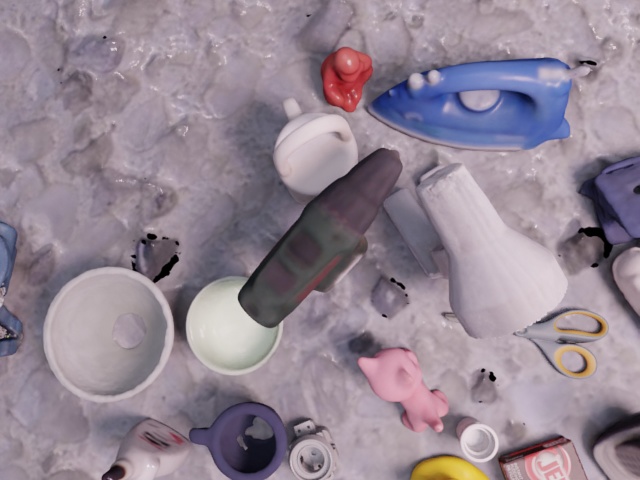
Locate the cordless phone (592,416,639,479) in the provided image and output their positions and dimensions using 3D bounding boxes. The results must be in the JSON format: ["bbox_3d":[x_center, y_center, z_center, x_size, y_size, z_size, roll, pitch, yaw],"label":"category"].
[{"bbox_3d":[0.396,0.271,0.619,0.094,0.185,0.147,-43,83,-1],"label":"cordless phone"}]

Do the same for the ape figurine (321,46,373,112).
[{"bbox_3d":[0.034,-0.218,0.742,0.078,0.092,0.076,-30,83,1],"label":"ape figurine"}]

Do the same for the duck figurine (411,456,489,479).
[{"bbox_3d":[0.162,0.307,0.682,0.104,0.086,0.077,12,85,6],"label":"duck figurine"}]

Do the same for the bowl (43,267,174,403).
[{"bbox_3d":[-0.259,0.118,0.738,0.167,0.075,0.167,0,84,4],"label":"bowl"}]

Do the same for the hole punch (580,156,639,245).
[{"bbox_3d":[0.395,-0.054,0.699,0.108,0.091,0.101,-19,83,2],"label":"hole punch"}]

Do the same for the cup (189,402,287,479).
[{"bbox_3d":[-0.093,0.239,0.703,0.117,0.095,0.092,4,84,5],"label":"cup"}]

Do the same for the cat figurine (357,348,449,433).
[{"bbox_3d":[0.102,0.176,0.684,0.067,0.118,0.128,-39,83,0],"label":"cat figurine"}]

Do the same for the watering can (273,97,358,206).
[{"bbox_3d":[0.001,-0.094,0.680,0.173,0.194,0.101,41,88,7],"label":"watering can"}]

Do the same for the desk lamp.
[{"bbox_3d":[0.162,0.002,0.649,0.118,0.213,0.203,-33,83,1],"label":"desk lamp"}]

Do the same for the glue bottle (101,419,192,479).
[{"bbox_3d":[-0.210,0.256,0.671,0.078,0.173,0.037,24,86,7],"label":"glue bottle"}]

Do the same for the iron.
[{"bbox_3d":[0.187,-0.181,0.702,0.258,0.141,0.119,0,84,4],"label":"iron"}]

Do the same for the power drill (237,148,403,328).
[{"bbox_3d":[0.006,0.002,0.663,0.075,0.208,0.230,42,89,7],"label":"power drill"}]

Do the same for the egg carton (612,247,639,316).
[{"bbox_3d":[0.432,0.064,0.695,0.107,0.069,0.150,-35,83,0],"label":"egg carton"}]

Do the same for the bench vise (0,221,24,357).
[{"bbox_3d":[-0.434,0.070,0.683,0.121,0.220,0.207,-17,83,3],"label":"bench vise"}]
